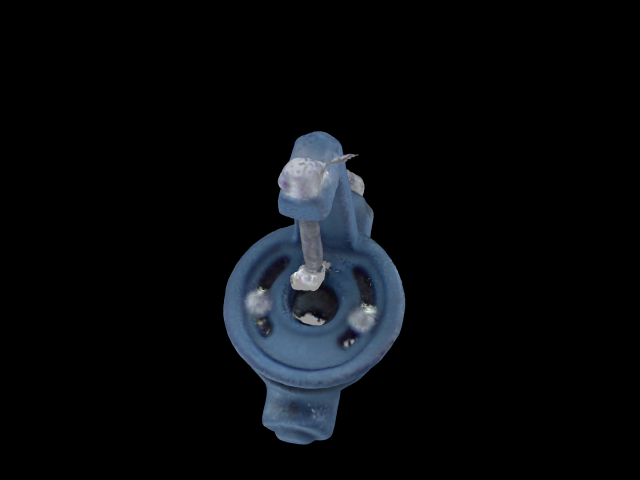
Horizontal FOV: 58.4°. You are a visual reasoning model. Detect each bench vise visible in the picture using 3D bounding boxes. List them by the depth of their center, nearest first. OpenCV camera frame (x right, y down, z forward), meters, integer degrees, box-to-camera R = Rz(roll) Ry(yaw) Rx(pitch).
[{"bbox_3d":[-0.008,0.002,0.399,0.121,0.220,0.207,-4,43,-4],"label":"bench vise"}]
